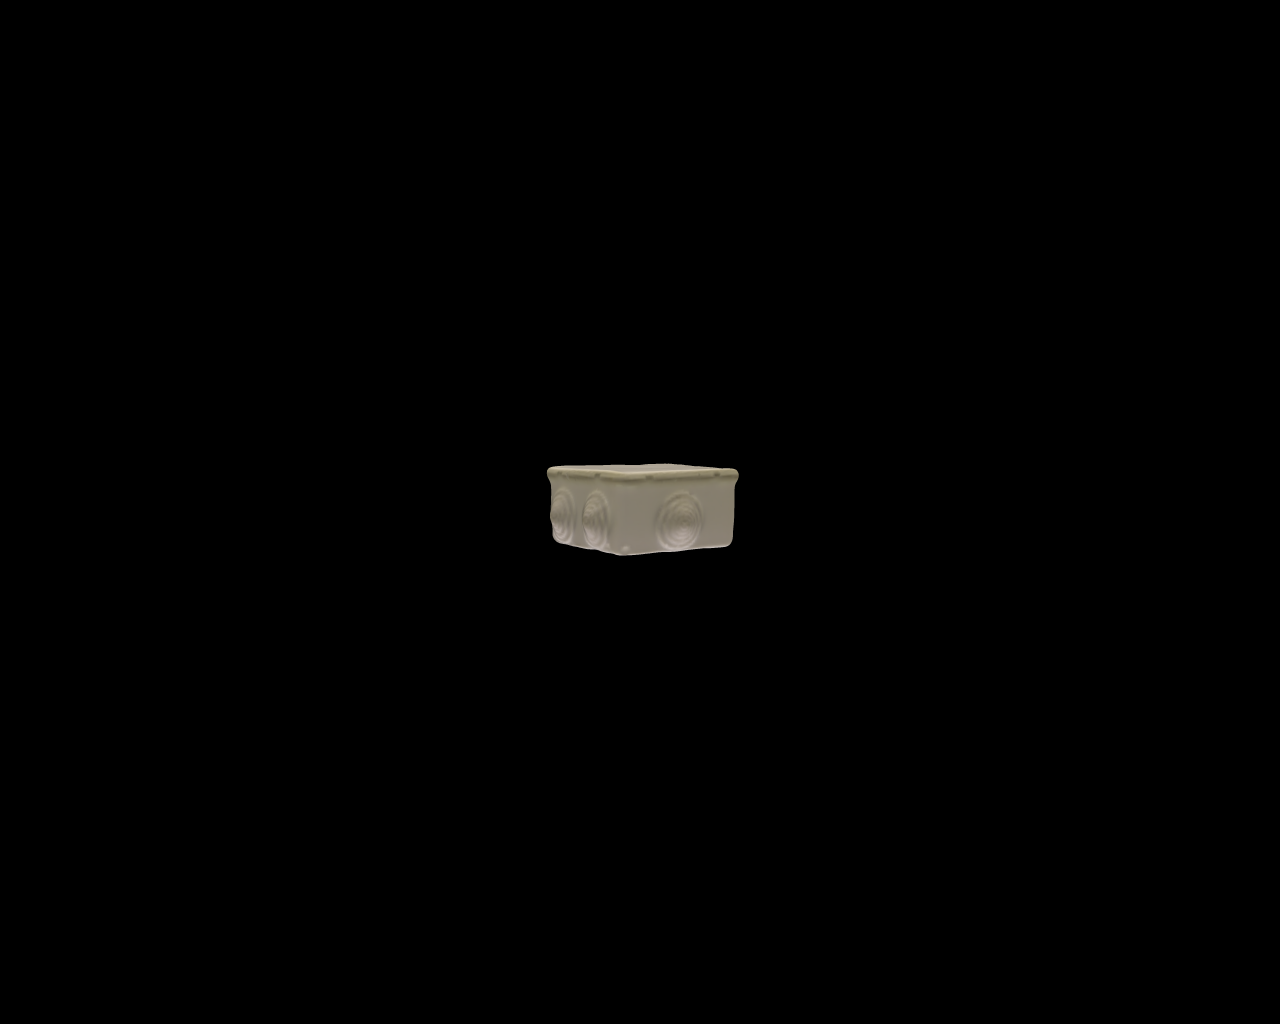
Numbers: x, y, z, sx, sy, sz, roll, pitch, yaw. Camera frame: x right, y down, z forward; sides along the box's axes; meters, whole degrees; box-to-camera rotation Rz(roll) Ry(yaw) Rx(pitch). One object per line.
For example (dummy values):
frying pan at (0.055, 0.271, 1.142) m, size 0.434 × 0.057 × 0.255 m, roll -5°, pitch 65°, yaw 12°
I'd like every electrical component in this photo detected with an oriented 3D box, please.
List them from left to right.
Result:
electrical component at (0.001, -0.003, 0.650) m, size 0.100 × 0.048 × 0.100 m, roll -3°, pitch 6°, yaw -32°
